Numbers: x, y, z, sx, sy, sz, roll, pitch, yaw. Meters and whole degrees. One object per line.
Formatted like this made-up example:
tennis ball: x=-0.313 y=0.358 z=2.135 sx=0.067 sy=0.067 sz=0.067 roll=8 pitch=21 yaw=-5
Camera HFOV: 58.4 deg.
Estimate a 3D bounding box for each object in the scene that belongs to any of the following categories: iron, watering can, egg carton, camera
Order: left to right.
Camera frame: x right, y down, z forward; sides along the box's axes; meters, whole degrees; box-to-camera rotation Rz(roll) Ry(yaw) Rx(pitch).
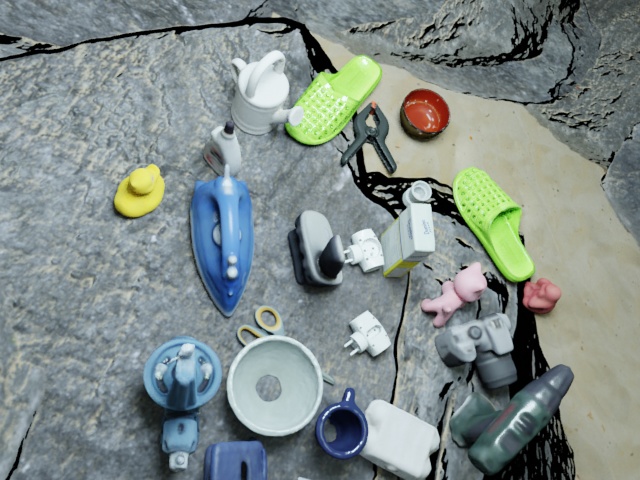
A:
iron: x=-0.165 y=-0.002 z=1.021 sx=0.119 sy=0.141 sz=0.258 roll=-3 pitch=73 yaw=-17
watering can: x=-0.104 y=-0.289 z=1.107 sx=0.173 sy=0.194 sz=0.101 roll=25 pitch=67 yaw=-7
egg carton: x=0.138 y=0.361 z=1.026 sx=0.150 sy=0.069 sz=0.107 roll=28 pitch=67 yaw=-6
camera: x=0.320 y=0.220 z=1.109 sx=0.143 sy=0.100 sz=0.137 roll=-14 pitch=76 yaw=-20

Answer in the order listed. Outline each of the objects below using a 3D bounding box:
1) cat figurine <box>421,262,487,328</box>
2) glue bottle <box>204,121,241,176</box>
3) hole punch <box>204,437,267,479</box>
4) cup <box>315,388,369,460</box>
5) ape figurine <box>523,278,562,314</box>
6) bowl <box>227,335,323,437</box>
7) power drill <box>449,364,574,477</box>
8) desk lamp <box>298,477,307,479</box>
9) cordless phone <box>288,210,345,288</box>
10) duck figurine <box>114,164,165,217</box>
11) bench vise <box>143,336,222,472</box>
cat figurine: x=0.275 y=0.105 z=1.125 sx=0.128 sy=0.117 sz=0.067 roll=-40 pitch=86 yaw=-24
glue bottle: x=-0.176 y=-0.175 z=1.059 sx=0.078 sy=0.173 sz=0.037 roll=44 pitch=66 yaw=2
hole punch: x=-0.134 y=0.379 z=0.930 sx=0.101 sy=0.091 sz=0.108 roll=2 pitch=71 yaw=-15
cup: x=0.030 y=0.318 z=0.996 sx=0.092 sy=0.095 sz=0.118 roll=17 pitch=68 yaw=-10
ape figurine: x=0.467 y=0.115 z=1.191 sx=0.078 sy=0.092 sz=0.076 roll=-27 pitch=81 yaw=-22
bowl: x=-0.082 y=0.254 z=0.996 sx=0.168 sy=0.074 sz=0.167 roll=5 pitch=71 yaw=-14
power drill: x=0.327 y=0.315 z=1.020 sx=0.075 sy=0.208 sz=0.230 roll=46 pitch=66 yaw=3
desk lamp: x=0.021 y=0.449 z=0.884 sx=0.203 sy=0.213 sz=0.118 roll=21 pitch=68 yaw=-8
cordless phone: x=0.010 y=0.004 z=1.046 sx=0.094 sy=0.185 sz=0.147 roll=-12 pitch=75 yaw=-19
duck figurine: x=-0.327 y=-0.095 z=1.036 sx=0.077 sy=0.086 sz=0.105 roll=39 pitch=66 yaw=0
bench vise: x=-0.201 y=0.241 z=0.886 sx=0.122 sy=0.219 sz=0.207 roll=-15 pitch=76 yaw=-20
